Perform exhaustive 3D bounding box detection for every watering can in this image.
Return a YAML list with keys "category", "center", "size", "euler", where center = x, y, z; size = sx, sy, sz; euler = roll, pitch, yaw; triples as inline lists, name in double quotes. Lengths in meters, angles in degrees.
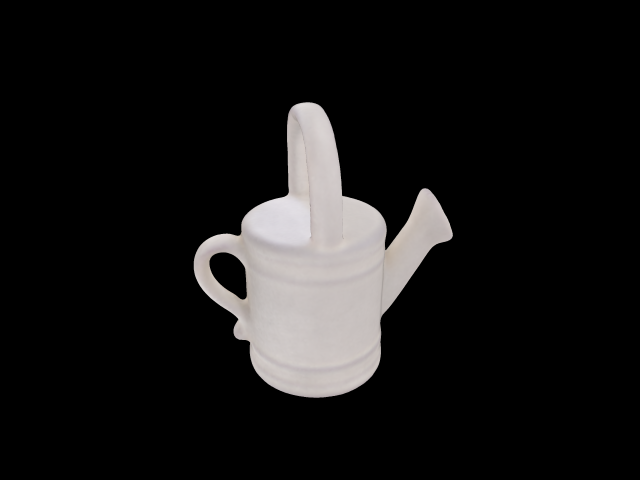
- category: "watering can"
  center: [0.003, 0.000, 0.402]
  size: [0.173, 0.194, 0.100]
  euler: [-16, 30, -29]
